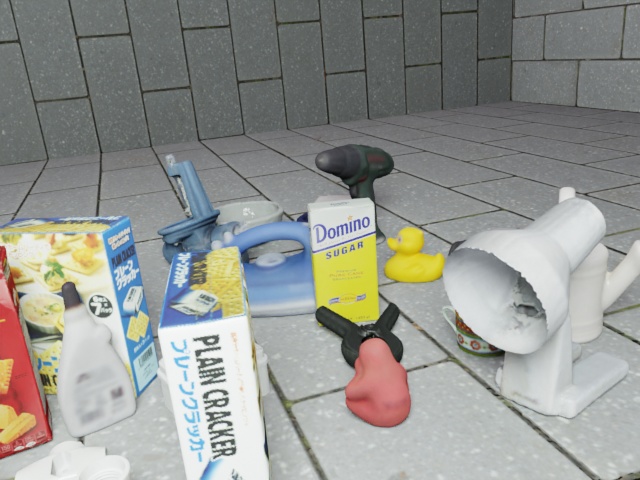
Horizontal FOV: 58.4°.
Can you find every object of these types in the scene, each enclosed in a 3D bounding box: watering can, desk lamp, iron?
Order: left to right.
[{"bbox_3d":[-0.084,0.036,0.896,0.258,0.141,0.118,-6,19,-3],"label":"iron"},{"bbox_3d":[0.232,0.071,0.603,0.204,0.214,0.117,-18,23,-34],"label":"desk lamp"},{"bbox_3d":[0.326,0.027,0.742,0.172,0.194,0.101,-3,19,5],"label":"watering can"}]

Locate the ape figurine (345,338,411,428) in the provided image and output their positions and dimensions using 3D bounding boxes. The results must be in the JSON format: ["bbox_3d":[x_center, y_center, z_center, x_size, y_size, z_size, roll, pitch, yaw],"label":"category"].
[{"bbox_3d":[0.062,0.146,0.612,0.078,0.092,0.076,-11,20,-17],"label":"ape figurine"}]

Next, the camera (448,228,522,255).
[{"bbox_3d":[0.281,0.024,0.904,0.136,0.101,0.143,9,23,34],"label":"camera"}]

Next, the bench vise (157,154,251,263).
[{"bbox_3d":[-0.210,-0.049,1.055,0.207,0.220,0.121,0,20,15],"label":"bench vise"}]

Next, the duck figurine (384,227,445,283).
[{"bbox_3d":[0.159,0.021,0.967,0.104,0.086,0.078,3,20,22],"label":"duck figurine"}]

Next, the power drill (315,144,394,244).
[{"bbox_3d":[0.073,-0.088,1.118,0.075,0.208,0.230,8,23,33],"label":"power drill"}]

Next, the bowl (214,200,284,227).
[{"bbox_3d":[-0.156,-0.027,1.203,0.167,0.075,0.167,-4,19,2],"label":"bowl"}]

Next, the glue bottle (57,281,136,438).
[{"bbox_3d":[-0.254,0.125,0.625,0.078,0.173,0.037,-17,22,-32],"label":"glue bottle"}]

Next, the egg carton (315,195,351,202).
[{"bbox_3d":[0.032,-0.051,1.235,0.107,0.069,0.150,-1,19,11],"label":"egg carton"}]

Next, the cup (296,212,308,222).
[{"bbox_3d":[0.010,0.004,1.040,0.092,0.095,0.117,-9,19,-12],"label":"cup"}]
